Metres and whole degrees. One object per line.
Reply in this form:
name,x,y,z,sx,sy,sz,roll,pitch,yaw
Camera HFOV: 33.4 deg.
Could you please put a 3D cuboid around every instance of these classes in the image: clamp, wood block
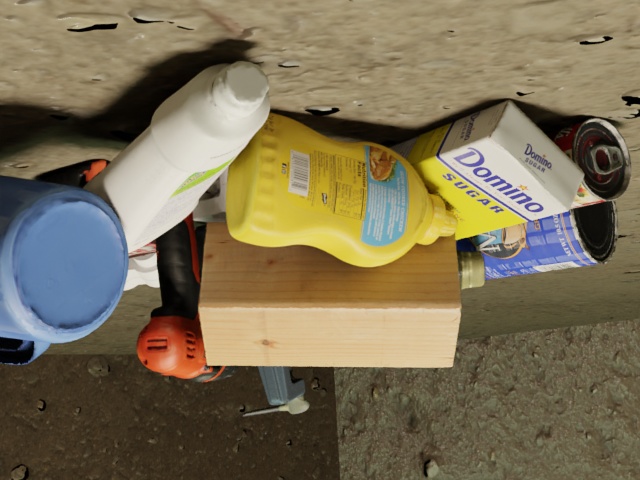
clamp,-0.228,-0.031,0.991,0.164,0.036,0.210,-1,168,-12
wood block,0.008,0.046,0.887,0.206,0.090,0.091,0,141,1

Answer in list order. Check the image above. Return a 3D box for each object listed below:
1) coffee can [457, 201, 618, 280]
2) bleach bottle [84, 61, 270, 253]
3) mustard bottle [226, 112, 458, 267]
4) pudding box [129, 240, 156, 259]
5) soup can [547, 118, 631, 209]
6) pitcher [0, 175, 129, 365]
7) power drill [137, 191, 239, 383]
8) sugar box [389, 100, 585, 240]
coffee can,0.195,-0.018,1.009,0.141,0.103,0.102,-10,168,37
bleach bottle,-0.093,-0.063,0.740,0.102,0.068,0.251,-39,-176,-31
mustard bottle,0.024,-0.030,0.819,0.191,0.096,0.058,12,159,-27
pudding box,-0.229,-0.001,1.164,0.114,0.039,0.089,-9,169,30
soup can,0.197,-0.056,0.888,0.068,0.068,0.102,4,169,-35
pitcher,-0.253,0.018,0.799,0.243,0.145,0.149,6,169,40
power drill,-0.116,0.037,0.984,0.057,0.187,0.184,-6,169,11
sugar box,0.116,-0.048,0.866,0.093,0.048,0.177,39,154,-20
